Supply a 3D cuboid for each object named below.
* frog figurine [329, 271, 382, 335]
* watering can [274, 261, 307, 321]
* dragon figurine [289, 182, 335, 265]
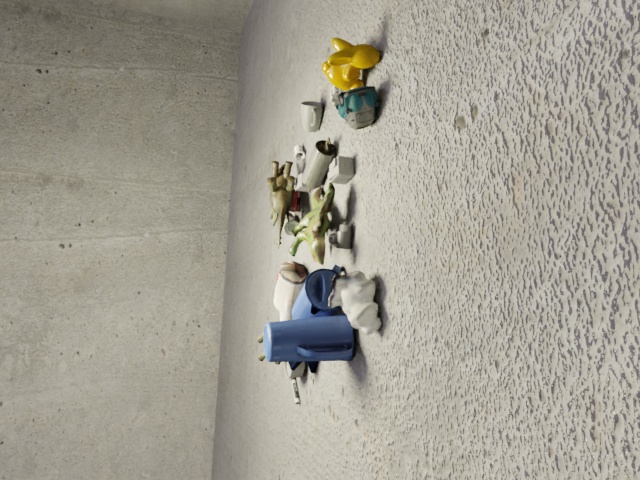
[{"bbox_3d":[0.109,0.162,1.343,0.161,0.123,0.135,34,114,28],"label":"frog figurine"},{"bbox_3d":[-0.110,0.215,1.885,0.353,0.104,0.221,-107,28,-67],"label":"watering can"},{"bbox_3d":[0.005,-0.083,1.639,0.238,0.122,0.420,125,158,-49],"label":"dragon figurine"}]
